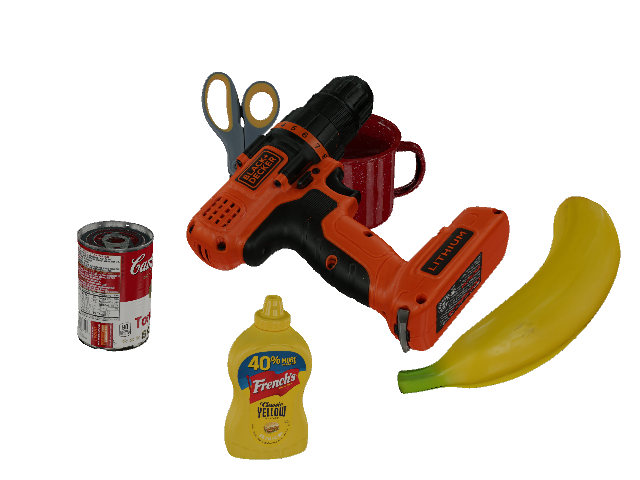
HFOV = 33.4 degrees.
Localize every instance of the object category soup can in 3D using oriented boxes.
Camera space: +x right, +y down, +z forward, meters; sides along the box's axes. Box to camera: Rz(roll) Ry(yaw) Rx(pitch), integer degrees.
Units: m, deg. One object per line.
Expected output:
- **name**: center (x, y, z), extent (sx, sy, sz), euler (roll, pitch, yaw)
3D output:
- **soup can**: center (-0.188, 0.041, 0.972), extent (0.068, 0.102, 0.068), euler (5, 21, -2)

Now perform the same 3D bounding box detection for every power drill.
- **power drill**: center (0.030, -0.022, 0.724), extent (0.188, 0.184, 0.057), euler (28, -26, 27)

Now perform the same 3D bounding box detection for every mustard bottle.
- **mustard bottle**: center (-0.058, 0.154, 1.222), extent (0.096, 0.192, 0.058), euler (0, 18, -13)

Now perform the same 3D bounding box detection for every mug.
- **mug**: center (0.039, -0.062, 0.980), extent (0.117, 0.081, 0.093), euler (-6, 35, -7)

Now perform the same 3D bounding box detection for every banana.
- **banana**: center (0.119, 0.023, 0.565), extent (0.070, 0.037, 0.197), euler (12, 35, 37)

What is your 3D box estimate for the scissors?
- **scissors**: center (-0.076, -0.092, 1.176), extent (0.096, 0.202, 0.016), euler (-15, -4, -16)
